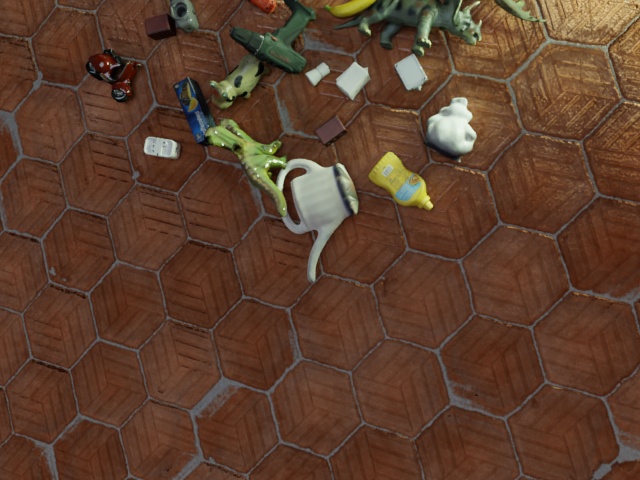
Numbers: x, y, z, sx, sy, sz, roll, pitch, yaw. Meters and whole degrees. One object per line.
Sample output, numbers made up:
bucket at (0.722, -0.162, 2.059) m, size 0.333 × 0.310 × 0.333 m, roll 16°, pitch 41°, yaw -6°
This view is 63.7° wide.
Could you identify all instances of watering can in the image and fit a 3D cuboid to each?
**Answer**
watering can at (0.004, -0.073, 1.448) m, size 0.223 × 0.104 × 0.349 m, roll -19°, pitch 85°, yaw 11°

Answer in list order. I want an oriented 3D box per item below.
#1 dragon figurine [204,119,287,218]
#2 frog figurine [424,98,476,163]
dragon figurine at (-0.210, -0.222, 1.405) m, size 0.241 × 0.419 × 0.120 m, roll 23°, pitch 116°, yaw -27°
frog figurine at (0.357, -0.301, 1.376) m, size 0.139 × 0.123 × 0.157 m, roll 33°, pitch 109°, yaw 29°
